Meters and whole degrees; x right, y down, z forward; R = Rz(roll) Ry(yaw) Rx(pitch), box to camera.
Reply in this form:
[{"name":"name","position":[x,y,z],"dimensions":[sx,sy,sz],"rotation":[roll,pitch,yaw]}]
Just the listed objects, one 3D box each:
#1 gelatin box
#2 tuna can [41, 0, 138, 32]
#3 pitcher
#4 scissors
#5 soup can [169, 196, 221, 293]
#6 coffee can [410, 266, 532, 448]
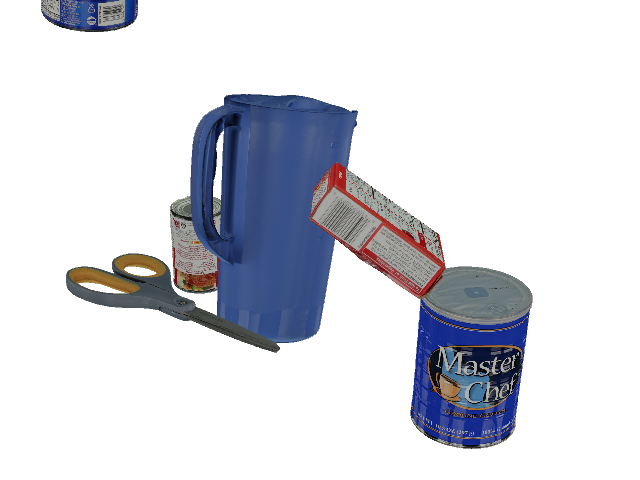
[{"name":"gelatin box","position":[0.036,-0.007,0.680],"dimensions":[0.089,0.030,0.073],"rotation":[36,14,-8]},{"name":"tuna can","position":[-0.203,-0.215,0.939],"dimensions":[0.086,0.034,0.086],"rotation":[5,33,-4]},{"name":"pitcher","position":[-0.050,-0.025,1.072],"dimensions":[0.149,0.243,0.145],"rotation":[7,12,3]},{"name":"scissors","position":[-0.113,0.047,0.884],"dimensions":[0.202,0.016,0.096],"rotation":[13,25,15]},{"name":"soup can","position":[-0.148,0.004,1.300],"dimensions":[0.068,0.102,0.068],"rotation":[0,26,0]},{"name":"coffee can","position":[0.141,0.109,1.009],"dimensions":[0.103,0.140,0.103],"rotation":[2,25,-1]}]
